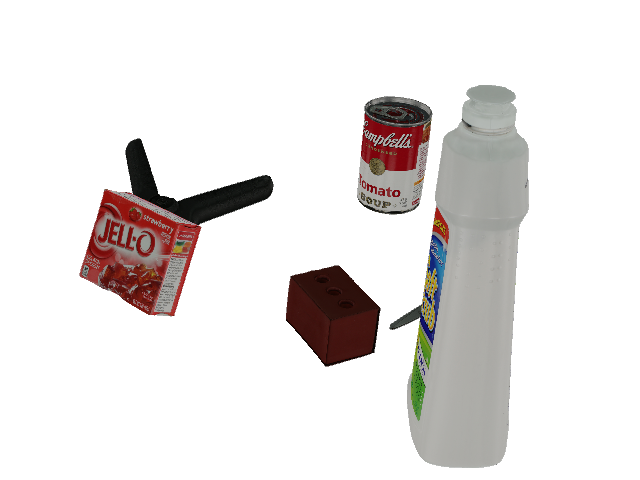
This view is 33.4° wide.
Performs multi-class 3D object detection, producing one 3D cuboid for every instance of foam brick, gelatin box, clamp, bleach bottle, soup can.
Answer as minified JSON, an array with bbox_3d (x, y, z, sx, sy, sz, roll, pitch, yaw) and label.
[{"bbox_3d":[0.010,0.066,0.951,0.052,0.051,0.078,-13,35,-27],"label":"foam brick"},{"bbox_3d":[-0.139,0.008,0.816,0.089,0.073,0.030,24,10,35],"label":"gelatin box"},{"bbox_3d":[-0.164,-0.030,1.056,0.165,0.036,0.209,20,41,18],"label":"clamp"},{"bbox_3d":[0.096,0.020,0.680,0.068,0.251,0.102,1,30,1],"label":"bleach bottle"},{"bbox_3d":[0.074,-0.086,1.085,0.068,0.102,0.068,3,31,-2],"label":"soup can"}]

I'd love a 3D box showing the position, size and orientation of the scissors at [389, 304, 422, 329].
[{"bbox_3d":[0.133,0.056,1.243,0.201,0.016,0.096,-10,40,-35],"label":"scissors"}]
